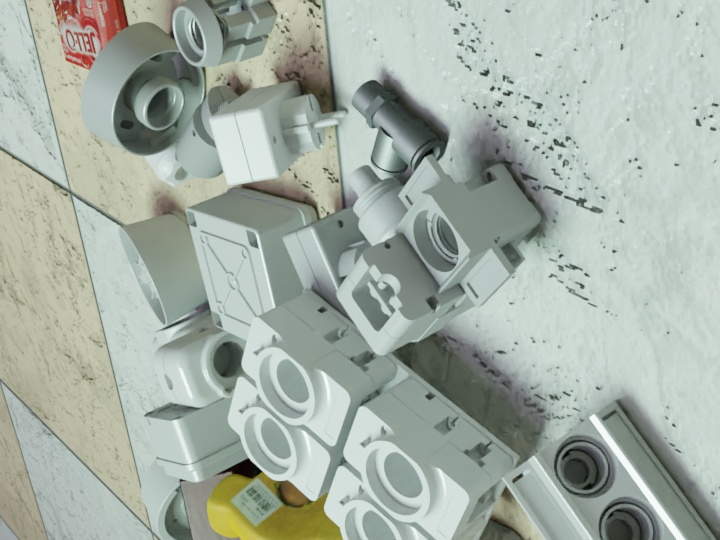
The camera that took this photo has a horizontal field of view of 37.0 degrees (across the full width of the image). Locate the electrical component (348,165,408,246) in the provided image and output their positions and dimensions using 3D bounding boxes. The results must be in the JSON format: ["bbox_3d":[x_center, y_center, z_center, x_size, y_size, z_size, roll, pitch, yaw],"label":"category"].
[{"bbox_3d":[0.017,-0.039,0.683,0.062,0.043,0.043,53,147,19],"label":"electrical component"}]

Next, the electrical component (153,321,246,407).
[{"bbox_3d":[-0.118,0.076,0.911,0.059,0.095,0.053,-4,108,56],"label":"electrical component"}]

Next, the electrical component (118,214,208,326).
[{"bbox_3d":[-0.181,-0.001,0.979,0.099,0.064,0.099,35,138,39],"label":"electrical component"}]

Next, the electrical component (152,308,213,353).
[{"bbox_3d":[-0.151,0.073,0.996,0.095,0.054,0.059,-15,99,58],"label":"electrical component"}]

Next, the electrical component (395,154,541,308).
[{"bbox_3d":[0.063,-0.026,0.605,0.081,0.064,0.042,56,147,13],"label":"electrical component"}]

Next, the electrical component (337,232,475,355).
[{"bbox_3d":[0.038,0.007,0.639,0.050,0.089,0.055,55,147,14],"label":"electrical component"}]

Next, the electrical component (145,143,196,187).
[{"bbox_3d":[-0.161,-0.104,0.896,0.062,0.043,0.043,52,146,21],"label":"electrical component"}]

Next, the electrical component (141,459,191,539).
[{"bbox_3d":[-0.166,0.215,1.074,0.060,0.108,0.108,42,143,41],"label":"electrical component"}]

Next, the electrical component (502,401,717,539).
[{"bbox_3d":[0.145,0.148,0.606,0.121,0.079,0.063,55,169,14],"label":"electrical component"}]

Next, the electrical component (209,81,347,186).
[{"bbox_3d":[-0.047,-0.095,0.716,0.076,0.083,0.047,-8,109,17],"label":"electrical component"}]

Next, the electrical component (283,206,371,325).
[{"bbox_3d":[0.000,0.000,0.732,0.076,0.047,0.083,-16,99,51],"label":"electrical component"}]

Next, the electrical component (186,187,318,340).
[{"bbox_3d":[-0.076,0.000,0.833,0.109,0.056,0.108,18,126,50],"label":"electrical component"}]

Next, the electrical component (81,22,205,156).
[{"bbox_3d":[-0.171,-0.140,0.838,0.064,0.099,0.099,35,138,29],"label":"electrical component"}]

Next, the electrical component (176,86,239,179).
[{"bbox_3d":[-0.109,-0.106,0.818,0.043,0.043,0.081,59,148,8],"label":"electrical component"}]

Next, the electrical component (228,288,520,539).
[{"bbox_3d":[-0.001,0.113,0.707,0.186,0.060,0.105,37,130,25],"label":"electrical component"}]

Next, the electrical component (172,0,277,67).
[{"bbox_3d":[-0.095,-0.168,0.743,0.048,0.055,0.066,55,147,14],"label":"electrical component"}]

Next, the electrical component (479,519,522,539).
[{"bbox_3d":[0.086,0.218,0.757,0.080,0.051,0.080,35,138,39],"label":"electrical component"}]

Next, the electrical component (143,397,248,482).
[{"bbox_3d":[-0.121,0.134,0.941,0.078,0.113,0.057,-5,105,57],"label":"electrical component"}]
